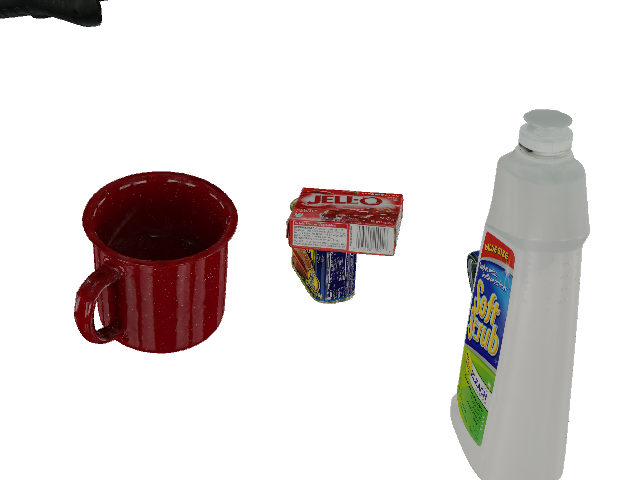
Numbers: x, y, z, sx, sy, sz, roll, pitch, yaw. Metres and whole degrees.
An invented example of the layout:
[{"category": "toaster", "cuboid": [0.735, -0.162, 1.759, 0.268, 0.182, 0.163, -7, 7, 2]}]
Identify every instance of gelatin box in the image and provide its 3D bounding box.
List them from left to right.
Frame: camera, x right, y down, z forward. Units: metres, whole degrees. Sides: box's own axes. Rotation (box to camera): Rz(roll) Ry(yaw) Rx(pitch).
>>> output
[{"category": "gelatin box", "cuboid": [0.021, -0.017, 0.885, 0.089, 0.030, 0.073, 5, 23, 8]}]

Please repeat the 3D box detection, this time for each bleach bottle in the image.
[{"category": "bleach bottle", "cuboid": [0.130, 0.034, 0.687, 0.068, 0.251, 0.102, -4, 29, -7]}]

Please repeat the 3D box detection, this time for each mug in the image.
[{"category": "mug", "cuboid": [-0.106, 0.022, 0.660, 0.093, 0.081, 0.117, 25, 43, 22]}]

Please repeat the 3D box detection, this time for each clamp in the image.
[{"category": "clamp", "cuboid": [-0.196, -0.188, 0.799, 0.172, 0.039, 0.120, 12, 24, 28]}]

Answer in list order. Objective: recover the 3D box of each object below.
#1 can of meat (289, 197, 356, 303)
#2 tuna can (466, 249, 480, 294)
[{"category": "can of meat", "cuboid": [0.003, 0.010, 1.201, 0.057, 0.084, 0.102, -11, 37, -18]}, {"category": "tuna can", "cuboid": [0.165, 0.048, 1.003, 0.033, 0.086, 0.086, -14, 0, -2]}]
